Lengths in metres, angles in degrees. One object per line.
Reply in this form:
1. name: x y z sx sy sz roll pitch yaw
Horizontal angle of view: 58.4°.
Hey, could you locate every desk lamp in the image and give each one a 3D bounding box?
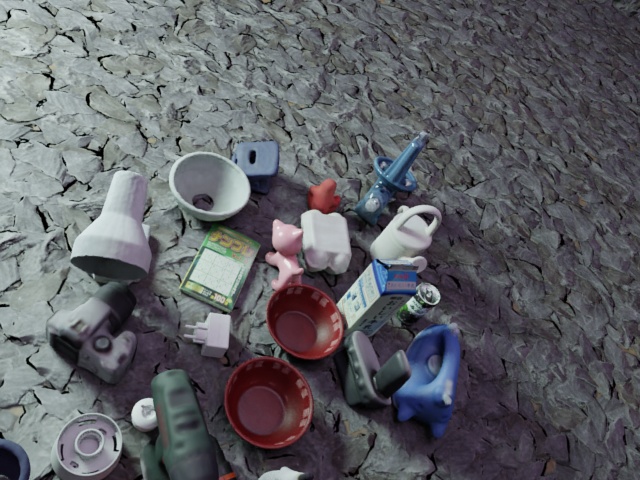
1. desk lamp: -0.345 -0.004 0.976 0.118 0.213 0.203 13 52 -18

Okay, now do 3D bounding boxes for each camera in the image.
1. camera: -0.353 0.139 0.944 0.143 0.100 0.137 34 49 -1

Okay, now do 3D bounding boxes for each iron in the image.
1. iron: 0.235 0.246 1.137 0.119 0.141 0.258 27 49 -7

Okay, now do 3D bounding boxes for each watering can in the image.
1. watering can: 0.199 -0.005 1.263 0.101 0.194 0.172 -9 62 -31

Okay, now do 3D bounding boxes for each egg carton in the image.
1. egg carton: 0.011 0.004 1.244 0.107 0.069 0.150 7 54 -22

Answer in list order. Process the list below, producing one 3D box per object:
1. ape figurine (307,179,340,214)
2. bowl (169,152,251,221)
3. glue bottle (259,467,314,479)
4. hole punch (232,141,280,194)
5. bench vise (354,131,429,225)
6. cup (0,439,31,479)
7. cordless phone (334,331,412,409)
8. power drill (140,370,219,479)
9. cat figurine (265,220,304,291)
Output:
1. ape figurine: 0.013 -0.104 1.307 0.078 0.092 0.076 36 49 1
2. bowl: -0.234 -0.099 1.191 0.168 0.074 0.167 14 52 -18
3. glue bottle: -0.047 0.380 0.878 0.078 0.173 0.037 36 49 2
4. hole punch: -0.146 -0.169 1.274 0.101 0.091 0.108 12 53 -19
5. bench vise: 0.180 -0.141 1.333 0.122 0.219 0.207 23 50 -10
6. cup: -0.448 0.332 0.762 0.091 0.095 0.118 47 50 10
7. cordless phone: 0.110 0.224 1.061 0.094 0.185 0.147 -6 60 -29
8. power drill: -0.201 0.315 0.823 0.076 0.208 0.229 -5 60 -29
9. cat figurine: -0.062 0.025 1.160 0.067 0.117 0.127 -4 59 -29
